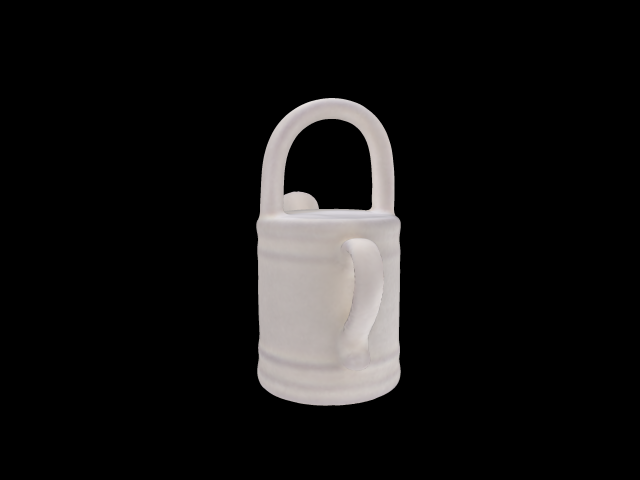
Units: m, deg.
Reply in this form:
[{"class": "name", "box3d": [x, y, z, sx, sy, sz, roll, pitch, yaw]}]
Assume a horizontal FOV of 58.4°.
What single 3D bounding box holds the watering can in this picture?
[{"class": "watering can", "box3d": [0.002, 0.002, 0.399, 0.101, 0.194, 0.172, -6, 9, -38]}]
